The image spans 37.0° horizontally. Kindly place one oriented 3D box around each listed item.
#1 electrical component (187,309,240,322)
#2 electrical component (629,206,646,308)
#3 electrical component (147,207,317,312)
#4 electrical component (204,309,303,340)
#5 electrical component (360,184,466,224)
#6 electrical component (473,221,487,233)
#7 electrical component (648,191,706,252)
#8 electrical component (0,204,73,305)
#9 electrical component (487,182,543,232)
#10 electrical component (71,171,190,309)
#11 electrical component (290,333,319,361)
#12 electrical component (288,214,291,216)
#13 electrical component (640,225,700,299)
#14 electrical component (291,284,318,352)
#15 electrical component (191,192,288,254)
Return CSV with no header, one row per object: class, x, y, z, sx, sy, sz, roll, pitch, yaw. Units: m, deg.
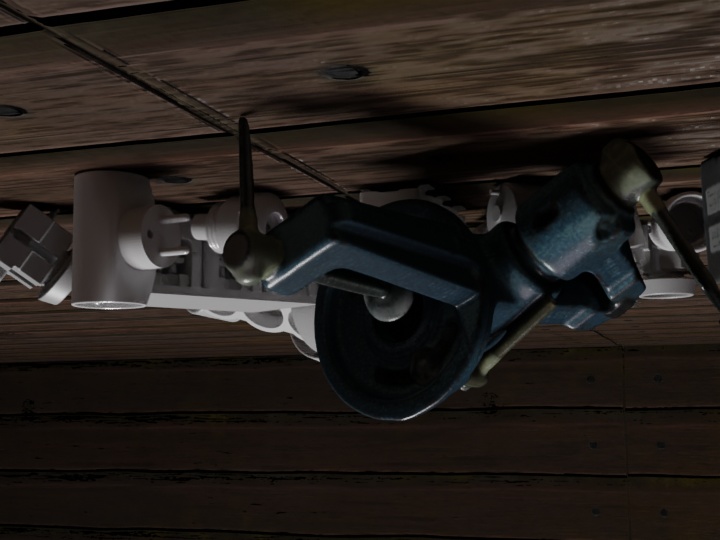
electrical component,-0.139,0.020,1.037,0.047,0.055,0.055,11,167,-41
electrical component,0.173,-0.013,0.725,0.040,0.078,0.040,-15,176,-1
electrical component,-0.115,-0.006,0.788,0.150,0.061,0.089,5,171,-39
electrical component,-0.070,0.011,0.936,0.138,0.073,0.052,14,137,15
electrical component,0.038,-0.016,0.719,0.079,0.063,0.121,-3,173,20
electrical component,0.102,-0.020,0.791,0.040,0.040,0.046,0,178,-9
electrical component,0.215,-0.031,0.718,0.040,0.040,0.046,-1,178,0
electrical component,-0.218,-0.009,0.735,0.055,0.066,0.048,38,158,-19
electrical component,0.117,-0.034,0.677,0.078,0.040,0.040,2,172,-22
electrical component,-0.132,-0.018,0.628,0.079,0.077,0.044,-4,172,28
electrical component,-0.025,0.053,1.157,0.099,0.099,0.064,-6,165,35
electrical component,-0.033,-0.020,0.756,0.055,0.045,0.045,-6,171,41
electrical component,0.239,-0.007,0.842,0.066,0.055,0.048,-7,170,43
electrical component,-0.007,0.021,0.855,0.060,0.108,0.108,1,176,44
electrical component,-0.081,-0.027,0.701,0.062,0.048,0.048,3,176,29
